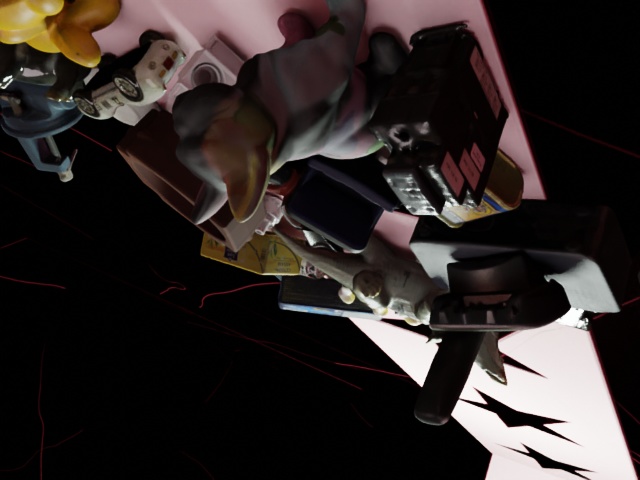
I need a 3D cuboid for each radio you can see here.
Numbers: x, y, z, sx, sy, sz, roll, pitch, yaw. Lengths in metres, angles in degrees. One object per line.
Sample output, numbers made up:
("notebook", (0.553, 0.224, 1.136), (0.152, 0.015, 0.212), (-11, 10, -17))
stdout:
("radio", (0.230, 0.014, 0.639), (0.230, 0.073, 0.131), (4, 150, 40))

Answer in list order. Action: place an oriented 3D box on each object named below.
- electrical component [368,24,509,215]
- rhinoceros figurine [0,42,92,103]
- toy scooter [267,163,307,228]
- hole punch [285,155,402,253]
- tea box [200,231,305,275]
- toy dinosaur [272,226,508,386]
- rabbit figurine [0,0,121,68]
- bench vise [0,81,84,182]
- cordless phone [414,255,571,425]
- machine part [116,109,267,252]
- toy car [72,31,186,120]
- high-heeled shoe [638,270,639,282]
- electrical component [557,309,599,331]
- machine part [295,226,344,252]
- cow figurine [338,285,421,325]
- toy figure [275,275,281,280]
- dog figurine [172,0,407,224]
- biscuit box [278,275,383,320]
("electrical component", (0.100, -0.090, 0.447), (0.058, 0.134, 0.114), (4, 149, 42))
("rhinoceros figurine", (-0.387, -0.241, 0.671), (0.190, 0.112, 0.073), (18, -170, -17))
("toy scooter", (-0.002, -0.048, 0.742), (0.184, 0.075, 0.135), (22, 159, 16))
("hole punch", (0.035, -0.067, 0.609), (0.142, 0.116, 0.092), (27, 141, -1))
("tea box", (-0.123, 0.014, 0.968), (0.170, 0.068, 0.098), (12, -176, 40))
("toy dinosaur", (0.124, 0.075, 0.845), (0.405, 0.131, 0.192), (25, 159, 14))
("rabbit figurine", (-0.301, -0.255, 0.572), (0.162, 0.122, 0.173), (18, 174, -7))
("bench vise", (-0.449, -0.189, 0.815), (0.224, 0.129, 0.240), (3, 137, 6))
("cordless phone", (0.173, 0.115, 0.581), (0.088, 0.184, 0.147), (40, 154, -23))
("machine part", (-0.177, -0.084, 0.779), (0.201, 0.087, 0.201), (38, 167, 9))
("toy car", (-0.236, -0.193, 0.653), (0.202, 0.073, 0.056), (0, 148, 45))
("high-heeled shoe", (0.428, 0.025, 0.490), (0.145, 0.086, 0.249), (-6, 179, -5))
("electrical component", (0.335, 0.088, 0.731), (0.075, 0.048, 0.119), (18, 156, 20))
("machine part", (-0.002, -0.003, 0.901), (0.084, 0.039, 0.138), (21, 161, 29))
("cow figurine", (0.119, 0.091, 0.955), (0.167, 0.068, 0.098), (22, 153, 6))
("toy figure", (-0.026, 0.080, 1.100), (0.154, 0.064, 0.057), (30, 114, -12))
("dog figurine", (-0.020, -0.092, 0.460), (0.109, 0.219, 0.191), (4, 150, 49))
("biscuit box", (0.023, 0.109, 1.029), (0.203, 0.063, 0.059), (7, 159, 0))
